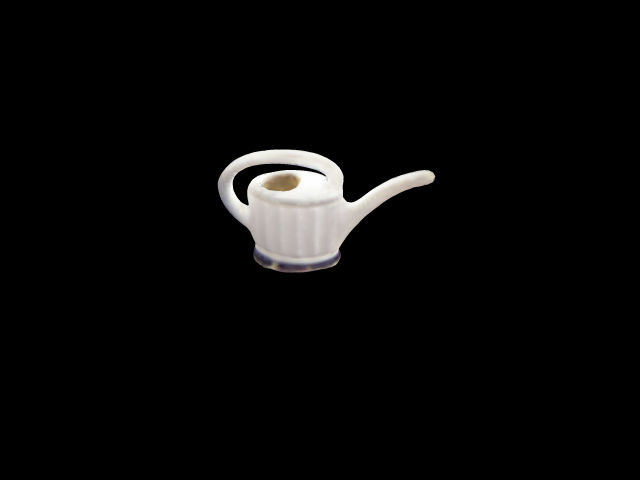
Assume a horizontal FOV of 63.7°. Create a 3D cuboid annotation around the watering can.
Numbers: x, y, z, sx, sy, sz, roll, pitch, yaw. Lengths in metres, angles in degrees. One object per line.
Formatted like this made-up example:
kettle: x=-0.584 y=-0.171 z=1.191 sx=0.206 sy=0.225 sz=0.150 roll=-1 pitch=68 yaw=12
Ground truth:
watering can: x=0.003 y=-0.043 z=0.850 sx=0.348 sy=0.219 sz=0.106 roll=6 pitch=38 yaw=8
